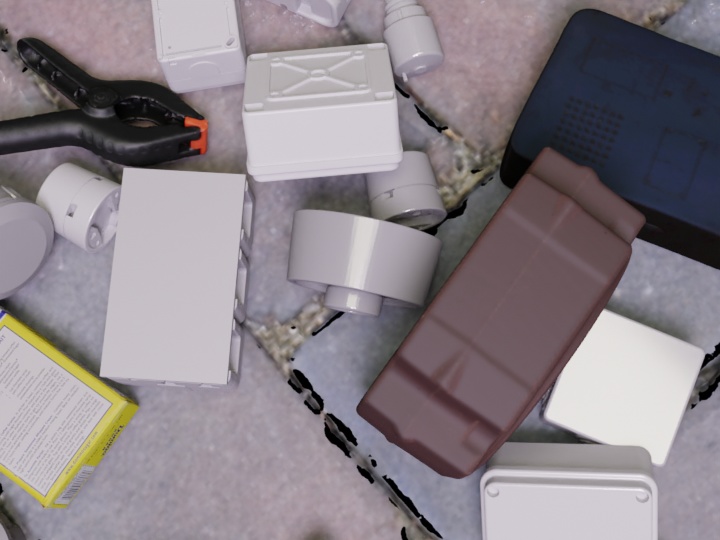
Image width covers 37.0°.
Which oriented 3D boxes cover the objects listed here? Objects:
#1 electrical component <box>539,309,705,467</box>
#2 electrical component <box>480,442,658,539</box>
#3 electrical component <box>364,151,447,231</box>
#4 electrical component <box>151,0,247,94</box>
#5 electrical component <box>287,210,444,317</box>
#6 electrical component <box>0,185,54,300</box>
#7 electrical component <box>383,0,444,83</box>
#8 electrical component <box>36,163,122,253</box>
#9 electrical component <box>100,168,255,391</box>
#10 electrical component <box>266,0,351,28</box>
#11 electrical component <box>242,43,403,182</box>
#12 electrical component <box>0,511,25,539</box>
[{"bbox_3d":[0.183,0.083,0.761,0.100,0.048,0.099,22,79,6],"label":"electrical component"},{"bbox_3d":[0.140,0.162,0.718,0.113,0.057,0.078,-1,107,13],"label":"electrical component"},{"bbox_3d":[0.032,-0.056,0.792,0.055,0.055,0.047,-12,74,-1],"label":"electrical component"},{"bbox_3d":[-0.123,-0.190,0.823,0.062,0.061,0.096,-9,70,0],"label":"electrical component"},{"bbox_3d":[0.000,0.000,0.756,0.108,0.108,0.060,11,84,4],"label":"electrical component"},{"bbox_3d":[-0.262,-0.022,0.759,0.051,0.080,0.080,34,80,27],"label":"electrical component"},{"bbox_3d":[0.037,-0.185,0.826,0.040,0.040,0.078,-15,78,-2],"label":"electrical component"},{"bbox_3d":[-0.206,-0.047,0.796,0.047,0.055,0.055,27,80,10],"label":"electrical component"},{"bbox_3d":[-0.129,0.009,0.777,0.089,0.061,0.150,3,78,2],"label":"electrical component"},{"bbox_3d":[-0.048,-0.238,0.832,0.095,0.053,0.059,25,80,6],"label":"electrical component"},{"bbox_3d":[-0.028,-0.116,0.777,0.109,0.056,0.108,-5,34,0],"label":"electrical component"},{"bbox_3d":[-0.275,0.201,0.745,0.080,0.051,0.080,0,78,1],"label":"electrical component"}]
